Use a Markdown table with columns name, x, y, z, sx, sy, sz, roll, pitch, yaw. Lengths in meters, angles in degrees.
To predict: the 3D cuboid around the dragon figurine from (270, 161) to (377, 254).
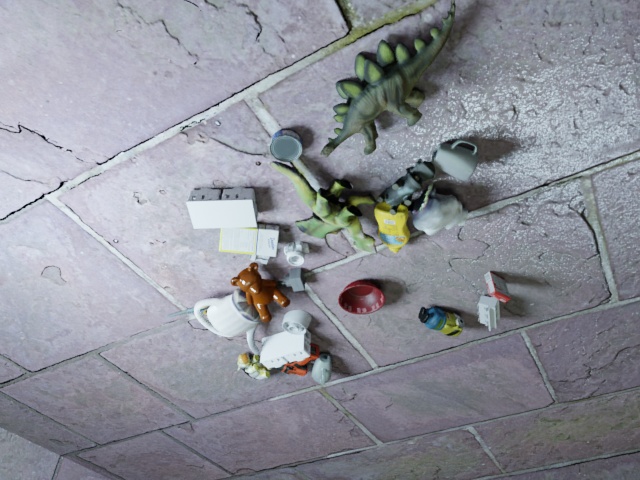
| name | x | y | z | sx | sy | sz | roll | pitch | yaw |
| --- | --- | --- | --- | --- | --- | --- | --- | --- | --- |
| dragon figurine | 0.005 | -0.075 | 1.496 | 0.409 | 0.125 | 0.238 | 27 | 138 | -11 |

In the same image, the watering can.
| name | x | y | z | sx | sy | sz | roll | pitch | yaw |
| --- | --- | --- | --- | --- | --- | --- | --- | --- | --- |
| watering can | -0.280 | 0.291 | 1.838 | 0.222 | 0.106 | 0.343 | -32 | 125 | 26 |

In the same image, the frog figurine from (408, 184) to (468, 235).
| name | x | y | z | sx | sy | sz | roll | pitch | yaw |
| --- | --- | --- | --- | --- | --- | --- | --- | --- | --- |
| frog figurine | 0.348 | -0.069 | 1.477 | 0.159 | 0.125 | 0.136 | 30 | 109 | -11 |
